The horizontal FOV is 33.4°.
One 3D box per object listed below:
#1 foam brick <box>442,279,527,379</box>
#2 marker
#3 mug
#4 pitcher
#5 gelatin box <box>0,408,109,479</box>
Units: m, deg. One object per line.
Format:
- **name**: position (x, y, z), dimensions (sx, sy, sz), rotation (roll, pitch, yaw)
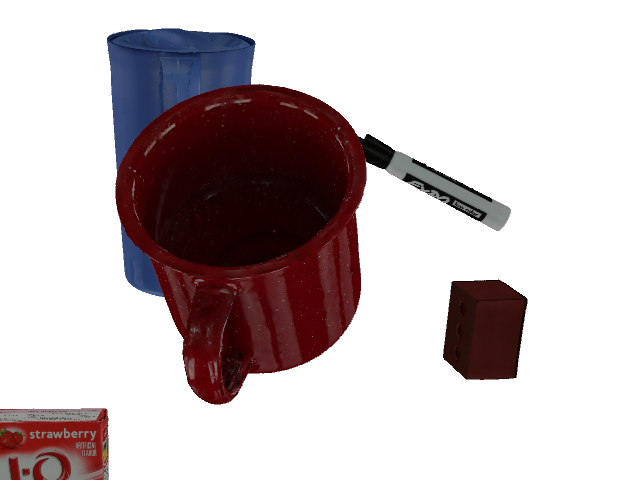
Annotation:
- **foam brick**: position (0.146, 0.079, 0.956), dimensions (0.051, 0.078, 0.053), rotation (-2, 18, -20)
- **marker**: position (0.077, -0.042, 0.750), dimensions (0.121, 0.020, 0.020), rotation (27, -3, -6)
- **mug**: position (-0.028, 0.009, 0.415), dimensions (0.093, 0.117, 0.081), rotation (5, -36, 10)
- **pitcher**: position (-0.130, -0.071, 0.991), dimensions (0.145, 0.243, 0.148), rotation (17, 24, 36)
- **gelatin box**: position (-0.153, 0.124, 0.542), dimensions (0.089, 0.073, 0.030), rotation (0, 6, -4)
